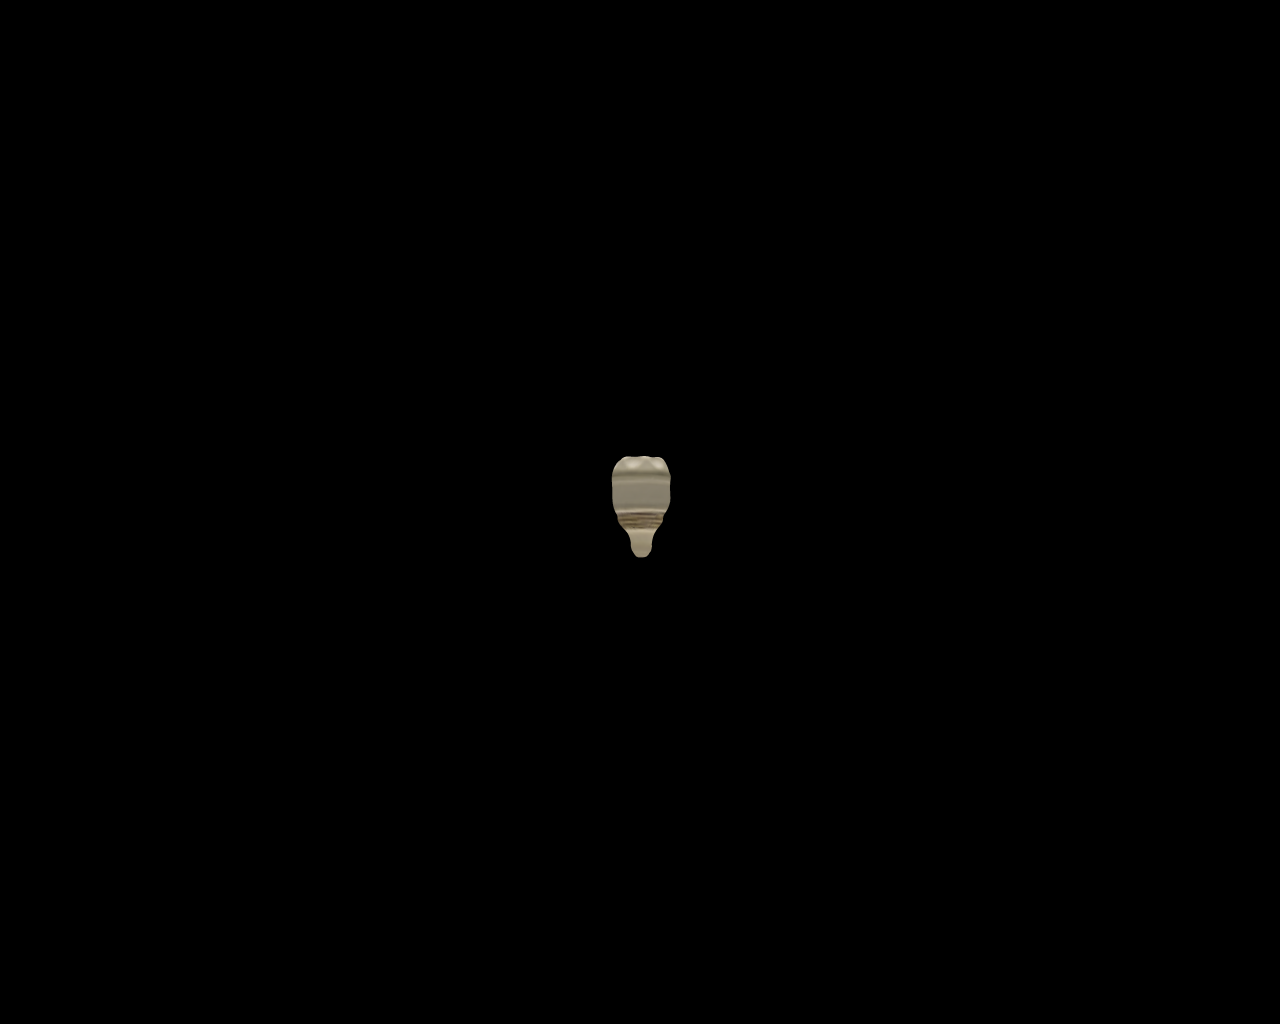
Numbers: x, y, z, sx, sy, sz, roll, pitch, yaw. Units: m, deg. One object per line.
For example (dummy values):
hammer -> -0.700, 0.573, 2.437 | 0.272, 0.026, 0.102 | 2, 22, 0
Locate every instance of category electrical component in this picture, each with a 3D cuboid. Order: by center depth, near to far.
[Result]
electrical component -> 0.001, -0.003, 0.650 | 0.035, 0.061, 0.035 | 0, -2, 0
